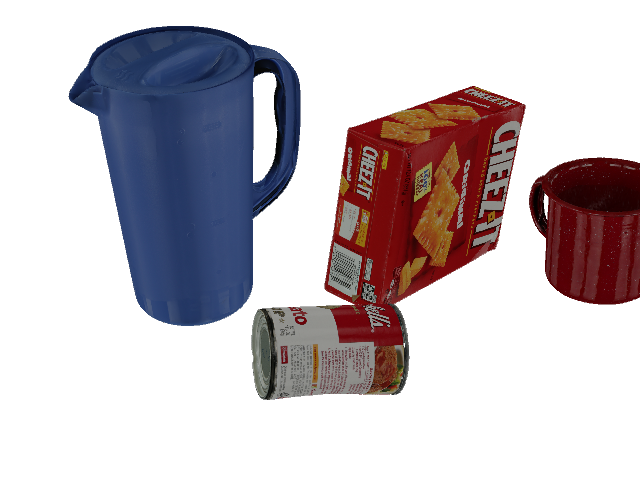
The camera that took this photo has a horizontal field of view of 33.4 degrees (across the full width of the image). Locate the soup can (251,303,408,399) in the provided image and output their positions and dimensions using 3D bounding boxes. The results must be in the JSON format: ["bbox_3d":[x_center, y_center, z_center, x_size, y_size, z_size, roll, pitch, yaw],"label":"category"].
[{"bbox_3d":[0.005,0.081,0.781,0.102,0.068,0.069,-1,0,-16],"label":"soup can"}]

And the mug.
[{"bbox_3d":[0.202,-0.010,0.802,0.093,0.081,0.117,-24,35,-32],"label":"mug"}]

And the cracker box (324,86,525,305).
[{"bbox_3d":[0.103,-0.043,1.009,0.072,0.164,0.213,26,31,32],"label":"cracker box"}]

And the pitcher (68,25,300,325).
[{"bbox_3d":[-0.107,-0.053,0.913,0.149,0.243,0.144,12,37,19],"label":"pitcher"}]
